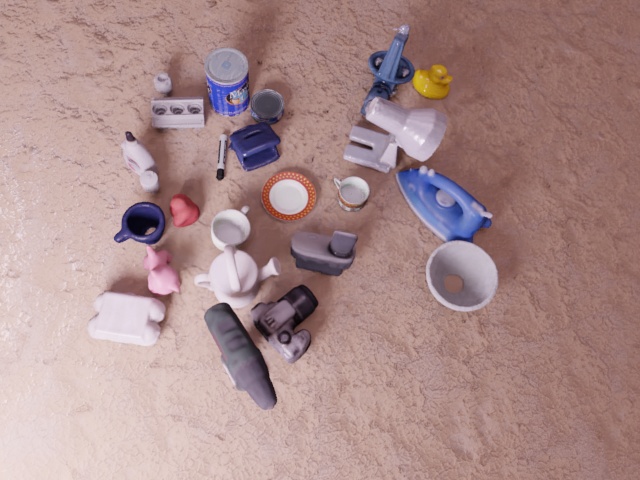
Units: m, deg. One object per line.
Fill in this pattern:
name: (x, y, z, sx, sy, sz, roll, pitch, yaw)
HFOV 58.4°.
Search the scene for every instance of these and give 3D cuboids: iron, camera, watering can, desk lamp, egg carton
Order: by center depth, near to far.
watering can: (-0.173, 0.068, 1.201, 0.173, 0.194, 0.101, -29, 75, -15)
egg carton: (-0.405, 0.165, 1.206, 0.150, 0.069, 0.107, 8, 69, -3)
camera: (-0.060, 0.168, 1.226, 0.137, 0.101, 0.143, -39, 78, -18)
iron: (0.289, -0.103, 1.343, 0.258, 0.141, 0.119, 41, 71, 9)
desk lamp: (0.173, -0.246, 1.345, 0.203, 0.213, 0.118, 16, 69, 0)

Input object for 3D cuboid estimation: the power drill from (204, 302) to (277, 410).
power drill: (-0.151, 0.238, 1.132, 0.076, 0.208, 0.229, -30, 75, -15)

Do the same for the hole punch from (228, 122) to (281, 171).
hole punch: (-0.158, -0.234, 1.370, 0.109, 0.091, 0.101, -25, 74, -14)

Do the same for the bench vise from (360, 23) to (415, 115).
bench vise: (0.176, -0.404, 1.401, 0.121, 0.220, 0.207, 7, 69, -3)

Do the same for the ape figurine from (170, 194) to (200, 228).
ape figurine: (-0.312, -0.071, 1.292, 0.076, 0.092, 0.078, 15, 69, 0)

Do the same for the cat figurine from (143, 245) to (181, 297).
cat figurine: (-0.341, 0.069, 1.223, 0.067, 0.118, 0.127, -23, 74, -14)

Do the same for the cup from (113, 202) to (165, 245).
cup: (-0.392, -0.019, 1.262, 0.118, 0.095, 0.091, -36, 77, -17)

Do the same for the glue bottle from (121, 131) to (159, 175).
glue bottle: (-0.413, -0.197, 1.284, 0.078, 0.173, 0.037, 31, 70, 6)

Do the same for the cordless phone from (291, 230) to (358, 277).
cordless phone: (0.011, 0.004, 1.249, 0.147, 0.185, 0.094, 8, 69, -3)

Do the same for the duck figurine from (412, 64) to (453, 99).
duck figurine: (0.297, -0.425, 1.493, 0.104, 0.086, 0.077, 26, 69, 4)

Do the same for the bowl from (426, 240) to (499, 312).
bowl: (0.315, 0.090, 1.310, 0.167, 0.075, 0.167, 2, 69, -5)
